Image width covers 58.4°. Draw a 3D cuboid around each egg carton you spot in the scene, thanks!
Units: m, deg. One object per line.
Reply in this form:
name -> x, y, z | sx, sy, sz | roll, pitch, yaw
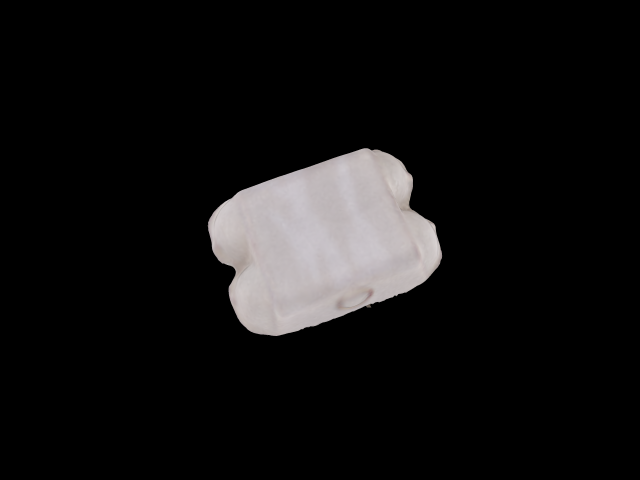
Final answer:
egg carton -> 0.004, 0.001, 0.400 | 0.150, 0.069, 0.107 | -21, 72, -7
